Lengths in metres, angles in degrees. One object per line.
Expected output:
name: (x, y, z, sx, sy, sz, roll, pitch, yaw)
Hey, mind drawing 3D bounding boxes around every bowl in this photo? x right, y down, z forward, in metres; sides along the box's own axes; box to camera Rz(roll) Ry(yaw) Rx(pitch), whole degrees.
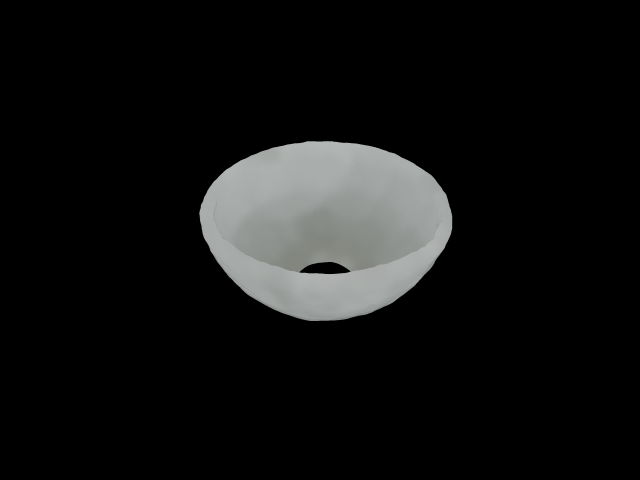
bowl: (0.004, 0.001, 0.400, 0.167, 0.075, 0.167, 0, 38, 0)
